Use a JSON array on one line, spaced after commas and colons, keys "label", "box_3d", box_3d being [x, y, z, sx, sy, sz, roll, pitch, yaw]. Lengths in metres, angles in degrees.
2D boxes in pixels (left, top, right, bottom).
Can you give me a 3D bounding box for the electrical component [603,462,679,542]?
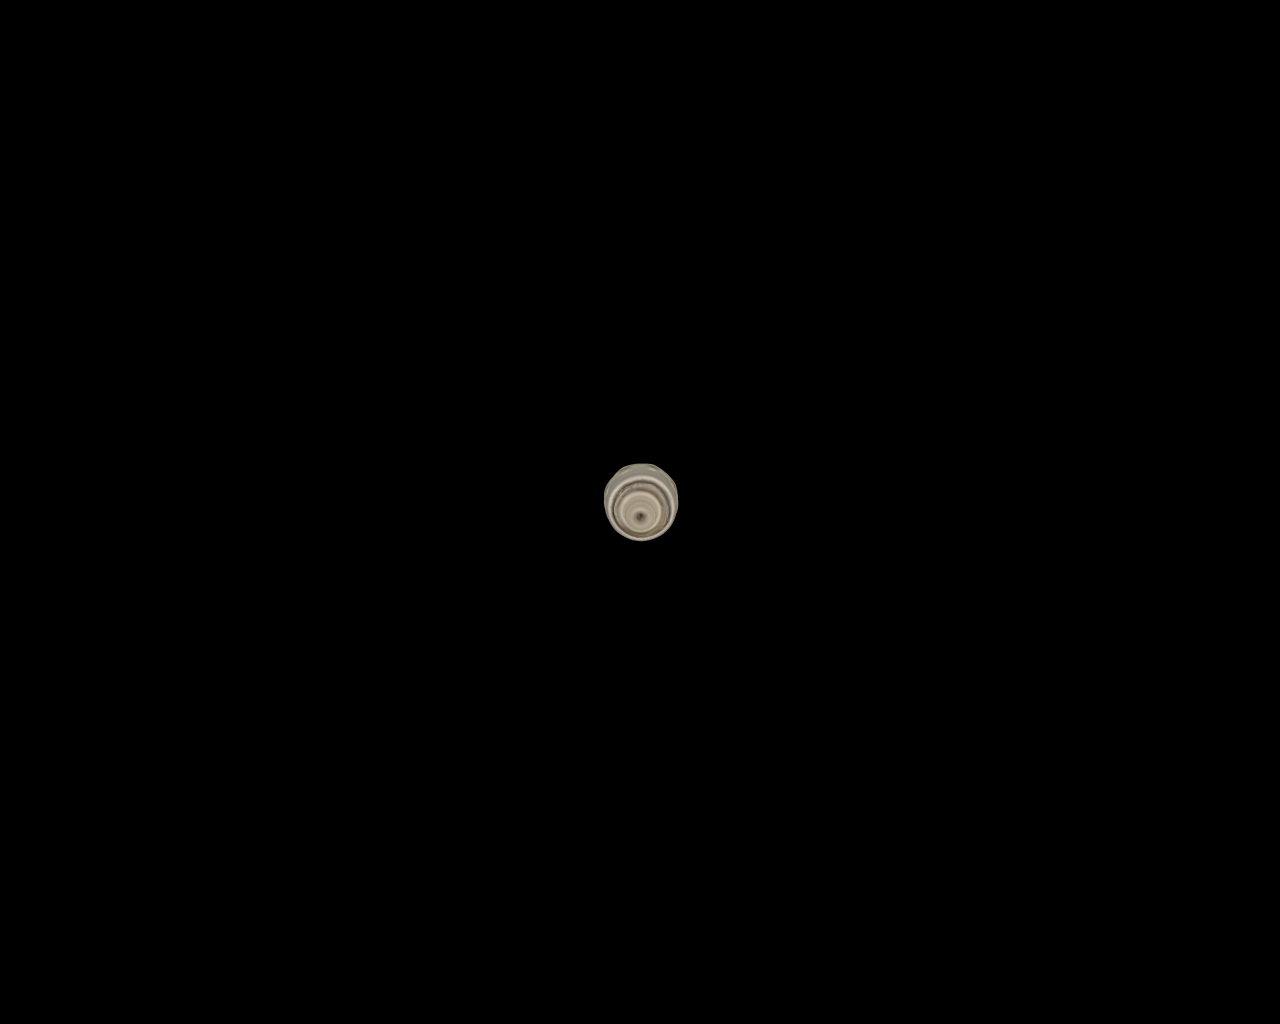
[{"label": "electrical component", "box_3d": [0.001, -0.003, 0.650, 0.048, 0.048, 0.062, 0, 12, 0]}]
